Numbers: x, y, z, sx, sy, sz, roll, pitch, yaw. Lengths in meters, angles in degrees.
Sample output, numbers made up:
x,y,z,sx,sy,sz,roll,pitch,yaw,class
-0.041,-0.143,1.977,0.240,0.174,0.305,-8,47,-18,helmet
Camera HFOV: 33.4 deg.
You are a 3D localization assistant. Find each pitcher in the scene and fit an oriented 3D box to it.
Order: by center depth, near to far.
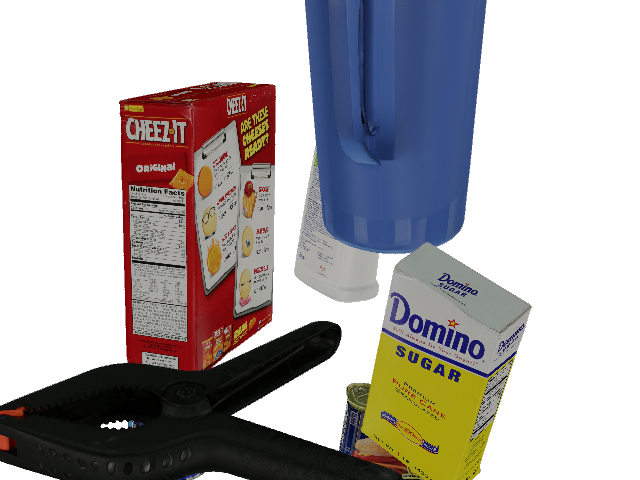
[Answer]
x,y,z,sx,sy,sz,roll,pitch,yaw,class
0.049,-0.114,0.755,0.149,0.243,0.145,-12,27,-22,pitcher

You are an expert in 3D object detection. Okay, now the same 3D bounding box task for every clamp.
x,y,z,sx,sy,sz,roll,pitch,yaw,class
-0.068,0.091,0.577,0.210,0.036,0.164,0,24,-5,clamp

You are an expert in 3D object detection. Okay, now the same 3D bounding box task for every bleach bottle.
x,y,z,sx,sy,sz,roll,pitch,yaw,class
0.032,-0.067,1.159,0.067,0.251,0.103,-7,23,-39,bleach bottle

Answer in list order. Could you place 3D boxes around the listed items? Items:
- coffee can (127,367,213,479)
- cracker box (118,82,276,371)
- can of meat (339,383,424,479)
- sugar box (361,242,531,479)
x,y,z,sx,sy,sz,roll,pitch,yaw,class
-0.187,0.213,1.317,0.103,0.140,0.103,4,15,-1,coffee can
-0.097,-0.015,0.870,0.072,0.214,0.164,5,14,19,cracker box
0.070,0.195,1.063,0.102,0.084,0.057,7,17,-4,can of meat
0.086,0.097,0.775,0.093,0.176,0.048,33,47,28,sugar box
